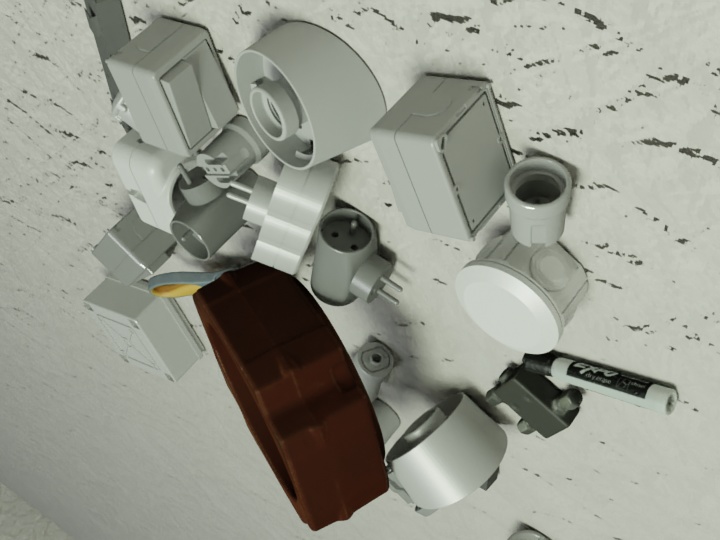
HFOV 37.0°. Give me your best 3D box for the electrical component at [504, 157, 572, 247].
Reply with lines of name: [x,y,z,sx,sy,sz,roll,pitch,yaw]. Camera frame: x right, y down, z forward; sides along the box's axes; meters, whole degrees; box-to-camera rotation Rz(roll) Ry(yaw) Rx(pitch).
electrical component: [0.110,-0.040,0.663,0.040,0.040,0.046,28,155,24]

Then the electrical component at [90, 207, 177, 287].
electrical component: [-0.223,-0.025,1.081,0.061,0.061,0.096,46,152,-8]

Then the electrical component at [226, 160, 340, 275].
electrical component: [-0.068,-0.050,0.837,0.074,0.052,0.138,21,152,-4]

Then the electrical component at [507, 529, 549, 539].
electrical component: [0.161,0.284,1.043,0.055,0.055,0.047,31,147,20]

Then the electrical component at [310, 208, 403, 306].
electrical component: [0.000,0.000,0.851,0.079,0.044,0.077,33,148,14]

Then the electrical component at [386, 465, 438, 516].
electrical component: [0.061,0.202,1.048,0.057,0.058,0.078,45,152,0]

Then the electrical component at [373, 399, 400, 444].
electrical component: [-0.011,0.154,1.050,0.079,0.077,0.043,49,151,-13]

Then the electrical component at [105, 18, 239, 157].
electrical component: [-0.137,-0.133,0.819,0.061,0.061,0.096,21,146,34]

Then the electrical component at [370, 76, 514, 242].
electrical component: [0.054,-0.065,0.673,0.061,0.061,0.096,15,142,40]

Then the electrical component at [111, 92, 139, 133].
electrical component: [-0.169,-0.130,0.885,0.062,0.048,0.048,37,153,-6]

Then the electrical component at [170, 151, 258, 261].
electrical component: [-0.124,-0.062,0.887,0.043,0.077,0.079,10,138,45]

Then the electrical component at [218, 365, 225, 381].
electrical component: [-0.103,0.070,1.067,0.047,0.066,0.076,21,122,35]

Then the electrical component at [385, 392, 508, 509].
electrical component: [0.073,0.154,0.924,0.064,0.099,0.099,49,152,-2]

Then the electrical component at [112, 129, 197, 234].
electrical component: [-0.167,-0.078,0.944,0.059,0.053,0.095,22,147,33]

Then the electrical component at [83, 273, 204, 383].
electrical component: [-0.251,0.066,1.252,0.109,0.056,0.108,15,142,41]

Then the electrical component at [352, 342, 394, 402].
electrical component: [0.006,0.093,0.983,0.044,0.044,0.065,39,147,5]

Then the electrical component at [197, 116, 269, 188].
electrical component: [-0.101,-0.092,0.848,0.040,0.046,0.040,31,150,20]

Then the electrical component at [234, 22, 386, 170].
electrical component: [-0.038,-0.119,0.737,0.099,0.064,0.099,42,152,29]

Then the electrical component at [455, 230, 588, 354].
electrical component: [0.109,0.014,0.727,0.080,0.051,0.080,31,150,20]
